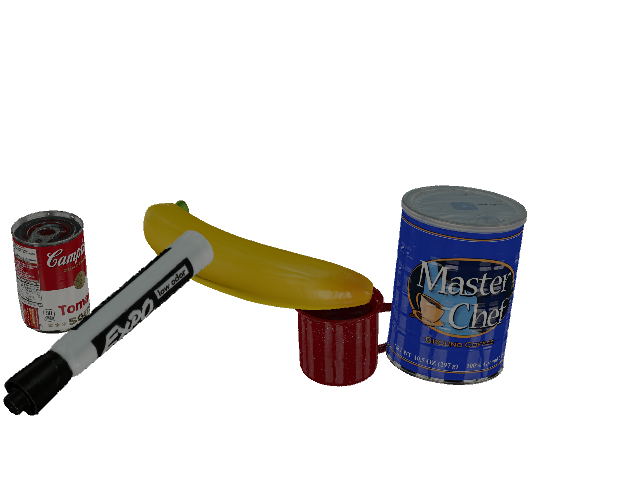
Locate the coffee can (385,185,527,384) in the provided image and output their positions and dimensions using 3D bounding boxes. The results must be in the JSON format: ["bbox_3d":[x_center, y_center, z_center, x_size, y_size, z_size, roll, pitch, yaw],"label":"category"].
[{"bbox_3d":[0.112,0.035,0.897,0.103,0.140,0.103,4,20,-2],"label":"coffee can"}]

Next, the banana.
[{"bbox_3d":[-0.057,0.007,0.695,0.069,0.037,0.198,-27,37,-37],"label":"banana"}]

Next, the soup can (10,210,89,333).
[{"bbox_3d":[-0.262,0.031,1.041,0.068,0.102,0.068,1,28,-1],"label":"soup can"}]

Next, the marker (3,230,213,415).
[{"bbox_3d":[-0.092,0.035,0.473,0.020,0.020,0.121,0,33,43],"label":"marker"}]

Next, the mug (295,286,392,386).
[{"bbox_3d":[0.030,0.094,1.099,0.117,0.081,0.093,-7,26,-12],"label":"mug"}]
